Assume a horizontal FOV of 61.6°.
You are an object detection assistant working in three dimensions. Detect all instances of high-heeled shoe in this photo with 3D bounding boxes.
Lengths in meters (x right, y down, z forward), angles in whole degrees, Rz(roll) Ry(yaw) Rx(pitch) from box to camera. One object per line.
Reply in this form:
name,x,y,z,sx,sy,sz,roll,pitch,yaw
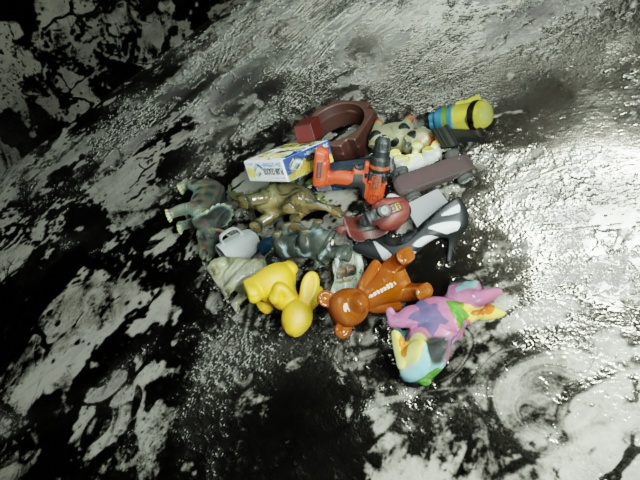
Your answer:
high-heeled shoe,0.193,-0.026,1.165,0.249,0.145,0.086,4,12,14

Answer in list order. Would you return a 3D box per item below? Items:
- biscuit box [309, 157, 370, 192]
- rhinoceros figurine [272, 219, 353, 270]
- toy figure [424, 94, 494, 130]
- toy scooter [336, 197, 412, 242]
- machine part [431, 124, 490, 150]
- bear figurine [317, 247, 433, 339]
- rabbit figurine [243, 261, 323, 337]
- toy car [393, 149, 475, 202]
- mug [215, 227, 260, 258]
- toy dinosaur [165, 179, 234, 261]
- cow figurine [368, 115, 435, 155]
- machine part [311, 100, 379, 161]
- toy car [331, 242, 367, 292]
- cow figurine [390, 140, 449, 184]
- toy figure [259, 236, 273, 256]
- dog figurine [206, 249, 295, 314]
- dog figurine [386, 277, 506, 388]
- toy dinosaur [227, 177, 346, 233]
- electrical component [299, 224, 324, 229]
biscuit box,0.071,-0.178,1.463,0.203,0.059,0.063,-2,49,30
rhinoceros figurine,-0.021,0.015,1.203,0.191,0.112,0.073,3,23,24
toy figure,0.362,-0.316,1.407,0.180,0.082,0.089,-3,45,27
toy scooter,0.112,-0.042,1.224,0.184,0.135,0.075,-29,74,37
machine part,0.350,-0.255,1.335,0.139,0.039,0.084,-5,48,-17
bear figurine,0.105,0.108,1.079,0.196,0.120,0.132,-23,-4,-29
rabbit figurine,-0.067,0.139,1.218,0.162,0.121,0.173,-28,54,-10
toy car,0.272,-0.153,1.291,0.202,0.053,0.089,-20,64,-8
mug,-0.218,0.010,1.427,0.107,0.109,0.081,-35,31,-22
toy dinosaur,-0.344,-0.115,1.622,0.192,0.131,0.405,-11,39,5
cow figurine,0.217,-0.270,1.447,0.195,0.085,0.127,5,54,38
machine part,0.060,-0.314,1.575,0.201,0.087,0.201,12,58,32
toy car,0.064,0.090,1.204,0.074,0.056,0.202,-14,43,19
cow figurine,0.255,-0.194,1.356,0.167,0.098,0.068,-18,34,-14
toy figure,-0.079,0.007,1.375,0.155,0.057,0.064,-10,54,16
dog figurine,-0.173,0.066,1.341,0.190,0.121,0.172,-36,61,-14
dog figurine,0.239,0.162,0.991,0.219,0.108,0.192,-19,41,11
toy dinosaur,-0.121,-0.106,1.456,0.472,0.104,0.198,11,33,34
electrical component,-0.003,-0.004,1.292,0.048,0.119,0.075,-36,38,-4
